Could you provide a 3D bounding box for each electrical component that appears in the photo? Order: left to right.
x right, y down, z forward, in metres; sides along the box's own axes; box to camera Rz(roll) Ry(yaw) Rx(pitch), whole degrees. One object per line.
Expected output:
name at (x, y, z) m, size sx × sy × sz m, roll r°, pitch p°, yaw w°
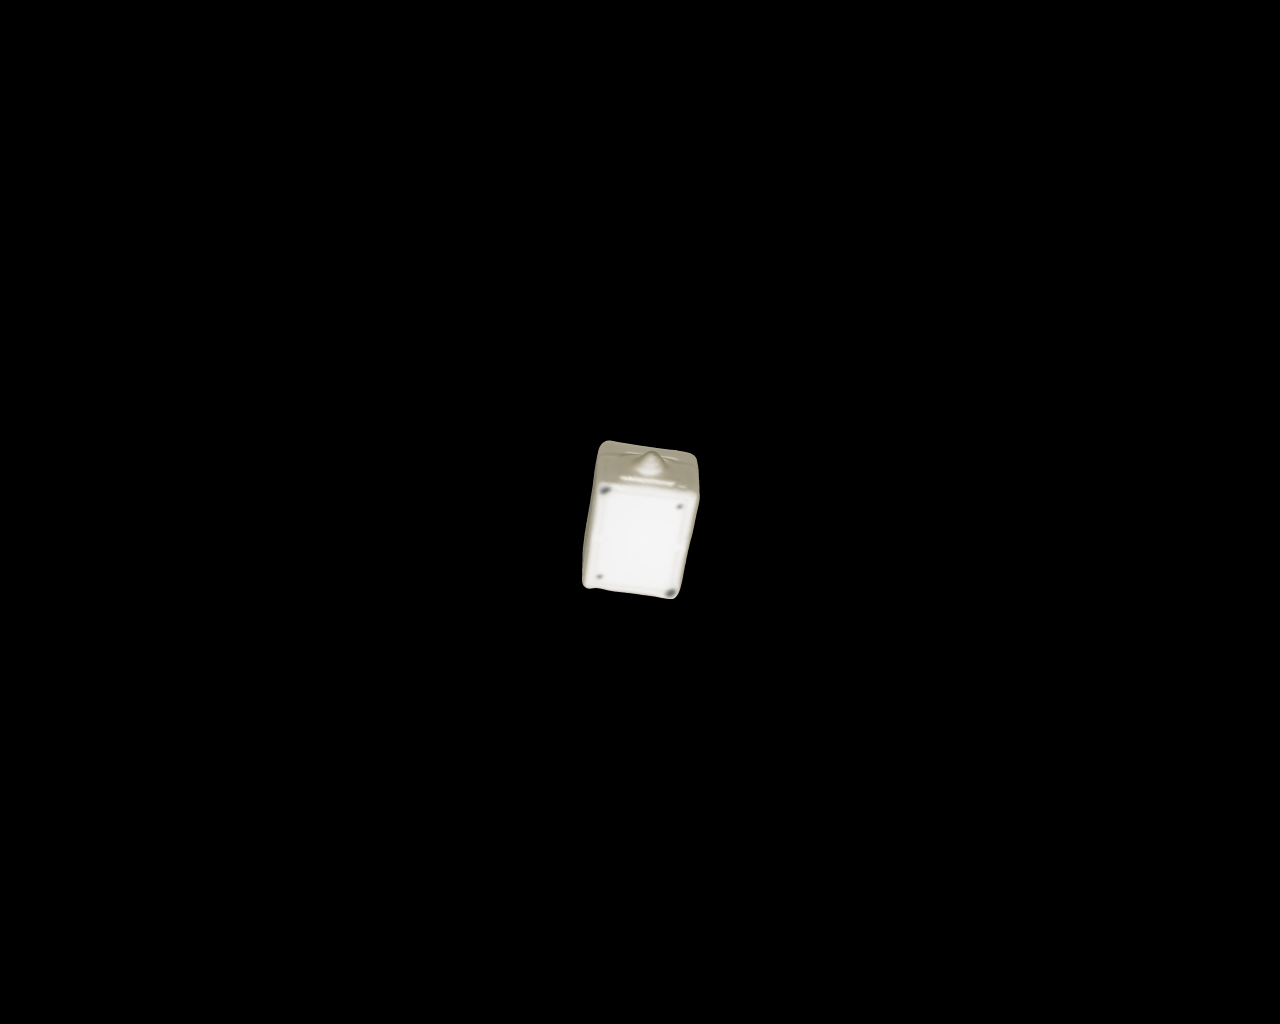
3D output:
electrical component at (0.001, -0.003, 0.650) m, size 0.062 × 0.096 × 0.061 m, roll 7°, pitch 32°, yaw -5°
